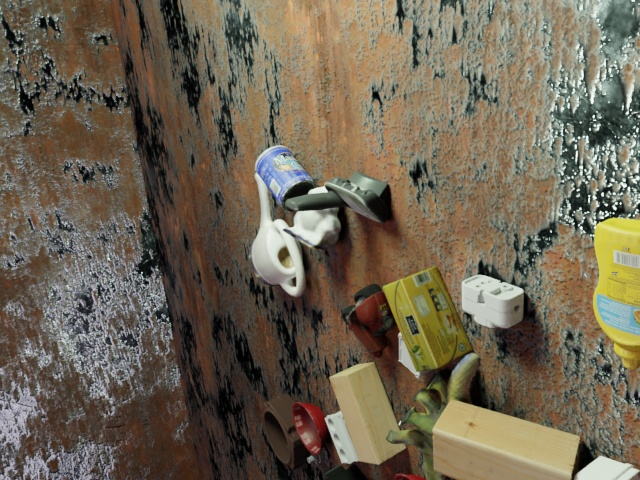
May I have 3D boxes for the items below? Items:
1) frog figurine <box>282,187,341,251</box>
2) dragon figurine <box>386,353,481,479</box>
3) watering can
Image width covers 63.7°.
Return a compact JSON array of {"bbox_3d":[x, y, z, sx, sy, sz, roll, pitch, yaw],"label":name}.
[{"bbox_3d":[0.004,-0.061,1.214,0.159,0.121,0.139,-61,32,2],"label":"frog figurine"},{"bbox_3d":[0.273,0.387,0.978,0.245,0.124,0.401,43,142,15],"label":"dragon figurine"},{"bbox_3d":[-0.131,-0.002,1.427,0.221,0.105,0.350,-36,73,59],"label":"watering can"}]
